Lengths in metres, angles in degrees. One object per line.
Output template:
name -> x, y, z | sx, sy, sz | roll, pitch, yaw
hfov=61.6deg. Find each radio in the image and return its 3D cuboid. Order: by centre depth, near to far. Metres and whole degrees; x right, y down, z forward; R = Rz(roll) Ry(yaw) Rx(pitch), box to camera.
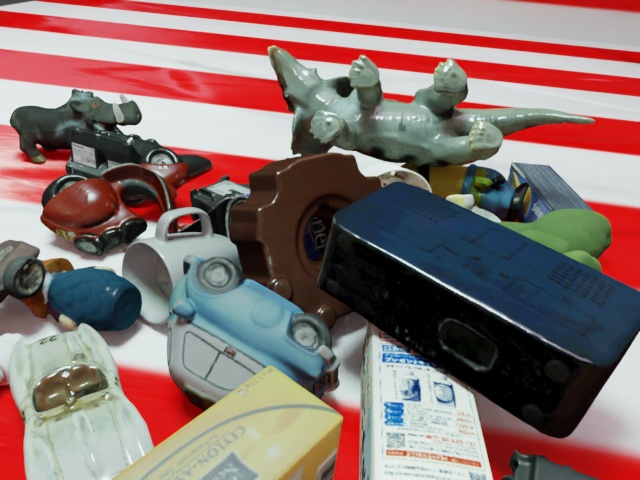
radio -> 0.118, 0.039, 0.422 | 0.230, 0.073, 0.131 | 29, 35, 29

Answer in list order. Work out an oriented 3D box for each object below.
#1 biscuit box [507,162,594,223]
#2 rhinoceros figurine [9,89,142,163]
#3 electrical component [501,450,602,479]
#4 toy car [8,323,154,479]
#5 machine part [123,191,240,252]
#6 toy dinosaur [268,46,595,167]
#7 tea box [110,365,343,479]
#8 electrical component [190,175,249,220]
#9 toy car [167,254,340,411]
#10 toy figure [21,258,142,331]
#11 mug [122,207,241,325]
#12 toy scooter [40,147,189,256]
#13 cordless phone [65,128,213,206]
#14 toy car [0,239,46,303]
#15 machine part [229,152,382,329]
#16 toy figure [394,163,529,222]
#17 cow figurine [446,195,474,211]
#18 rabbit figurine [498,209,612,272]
biscuit box -> 0.316, -0.041, 0.739 | 0.063, 0.059, 0.203 | 5, 30, -3
rhinoceros figurine -> -0.370, -0.178, 0.828 | 0.190, 0.111, 0.073 | -5, 29, -1
electrical component -> 0.158, 0.203, 0.312 | 0.115, 0.058, 0.134 | 13, 31, 18
toy car -> -0.173, 0.125, 0.384 | 0.073, 0.056, 0.202 | -15, 29, -29
machine part -> -0.147, -0.001, 0.603 | 0.139, 0.084, 0.039 | -29, 60, -30
toy dinosaur -> 0.113, -0.150, 0.704 | 0.405, 0.131, 0.192 | 13, 1, 4
tea box -> -0.067, 0.163, 0.310 | 0.068, 0.098, 0.169 | 27, 36, 32
electrical component -> -0.102, -0.040, 0.693 | 0.119, 0.047, 0.075 | 22, 35, 26
toy car -> -0.067, 0.093, 0.439 | 0.162, 0.109, 0.103 | 30, 61, 18
toy figure -> -0.246, 0.050, 0.516 | 0.155, 0.057, 0.064 | 11, 25, 20
mug -> -0.132, 0.019, 0.543 | 0.081, 0.109, 0.107 | 14, 18, 32
toy scooter -> -0.225, -0.034, 0.641 | 0.184, 0.075, 0.135 | -28, 67, -27
cordless phone -> -0.259, -0.119, 0.795 | 0.147, 0.088, 0.184 | 17, 22, 22
toy car -> -0.320, 0.066, 0.442 | 0.089, 0.053, 0.202 | 13, 50, 22
machine part -> -0.001, -0.002, 0.525 | 0.179, 0.179, 0.056 | -20, 13, -35
toy figure -> 0.190, -0.068, 0.750 | 0.180, 0.082, 0.089 | 18, 31, 16
cow figurine -> 0.107, 0.007, 0.593 | 0.068, 0.098, 0.167 | -2, -7, -15
rabbit figurine -> 0.229, 0.032, 0.557 | 0.170, 0.121, 0.159 | -39, 28, -31
